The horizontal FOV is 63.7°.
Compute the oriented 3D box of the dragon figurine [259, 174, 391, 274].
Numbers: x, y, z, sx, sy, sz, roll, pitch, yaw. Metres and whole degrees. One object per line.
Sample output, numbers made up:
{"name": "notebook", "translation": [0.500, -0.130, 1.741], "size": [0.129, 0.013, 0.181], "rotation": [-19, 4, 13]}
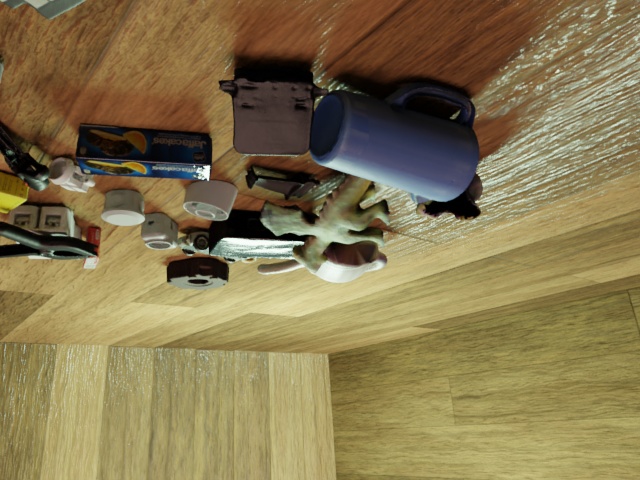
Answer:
{"name": "dragon figurine", "translation": [0.003, -0.051, 1.007], "size": [0.243, 0.125, 0.401], "rotation": [-9, 147, -3]}

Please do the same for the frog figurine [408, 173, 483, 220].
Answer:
{"name": "frog figurine", "translation": [0.242, -0.100, 1.008], "size": [0.137, 0.121, 0.161], "rotation": [-17, -167, 12]}

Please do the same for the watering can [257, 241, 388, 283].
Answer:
{"name": "watering can", "translation": [0.014, 0.052, 1.337], "size": [0.348, 0.106, 0.220], "rotation": [-1, 159, -9]}
